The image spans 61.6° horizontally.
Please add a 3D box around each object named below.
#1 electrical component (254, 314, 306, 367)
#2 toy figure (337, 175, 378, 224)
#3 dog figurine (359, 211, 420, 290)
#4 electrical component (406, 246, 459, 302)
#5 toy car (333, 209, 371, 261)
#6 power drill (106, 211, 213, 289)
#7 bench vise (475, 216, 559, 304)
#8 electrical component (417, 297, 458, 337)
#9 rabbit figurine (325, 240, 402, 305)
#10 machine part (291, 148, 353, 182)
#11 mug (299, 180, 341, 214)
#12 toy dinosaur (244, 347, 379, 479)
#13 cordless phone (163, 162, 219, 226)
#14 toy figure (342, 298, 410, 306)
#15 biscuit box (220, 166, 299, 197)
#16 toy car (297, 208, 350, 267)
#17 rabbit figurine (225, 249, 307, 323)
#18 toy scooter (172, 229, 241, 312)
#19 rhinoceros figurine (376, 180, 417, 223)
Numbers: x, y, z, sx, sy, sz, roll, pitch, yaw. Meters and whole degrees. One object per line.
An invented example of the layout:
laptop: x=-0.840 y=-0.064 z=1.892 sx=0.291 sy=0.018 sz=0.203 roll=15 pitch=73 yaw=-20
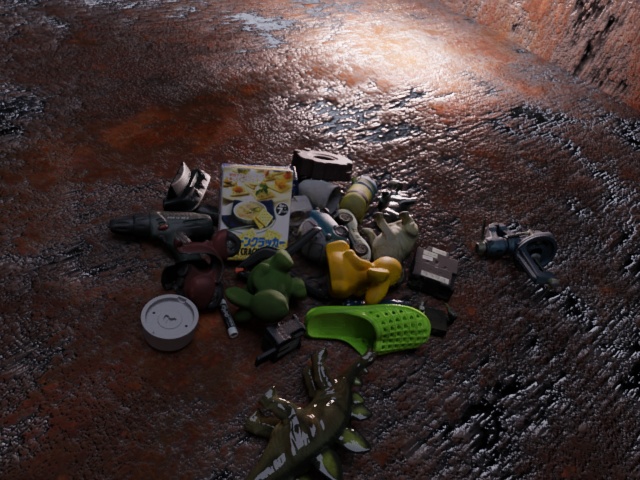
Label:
electrical component: x=-0.089 y=0.207 z=1.076 sx=0.119 sy=0.074 sz=0.048 roll=-23 pitch=56 yaw=-32
toy figure: x=0.106 y=-0.122 z=1.474 sx=0.082 sy=0.089 sz=0.180 roll=22 pitch=45 yaw=14
dog figurine: x=0.197 y=0.038 z=1.341 sx=0.172 sy=0.121 sz=0.190 roll=-4 pitch=60 yaw=-17
electrical component: x=0.283 y=0.077 z=1.340 sx=0.115 sy=0.058 sz=0.134 roll=22 pitch=42 yaw=4
toy car: x=0.077 y=0.006 z=1.337 sx=0.056 sy=0.073 sz=0.202 roll=0 pitch=44 yaw=-24
power drill: x=-0.343 y=0.014 z=1.207 sx=0.232 sy=0.085 sz=0.207 roll=-7 pitch=39 yaw=-27
bench vise: x=0.536 y=0.041 z=1.410 sx=0.224 sy=0.128 sz=0.241 roll=4 pitch=36 yaw=-15
electrical component: x=0.262 y=0.177 z=1.235 sx=0.102 sy=0.045 sz=0.078 roll=16 pitch=40 yaw=0
rabbit figurine: x=0.102 y=0.071 z=1.193 sx=0.173 sy=0.121 sz=0.162 roll=-2 pitch=15 yaw=-10
machine part: x=0.006 y=-0.213 z=1.520 sx=0.179 sy=0.056 sz=0.179 roll=10 pitch=19 yaw=-3
mug: x=-0.002 y=-0.130 z=1.457 sx=0.107 sy=0.080 sz=0.109 roll=21 pitch=46 yaw=20
toy dinosaur: x=-0.030 y=0.343 z=0.928 sx=0.199 sy=0.105 sz=0.471 roll=40 pitch=51 yaw=19
cordless phone: x=-0.289 y=-0.105 z=1.357 sx=0.184 sy=0.088 sz=0.147 roll=21 pitch=40 yaw=-11
toy figure: x=0.125 y=0.160 z=1.202 sx=0.154 sy=0.064 sz=0.057 roll=2 pitch=81 yaw=-8
biscuit box: x=-0.158 y=-0.145 z=1.412 sx=0.203 sy=0.059 sz=0.063 roll=-6 pitch=44 yaw=-6
toy car: x=-0.003 y=-0.004 z=1.298 sx=0.103 sy=0.109 sz=0.162 roll=-12 pitch=48 yaw=-31
rabbit figurine: x=-0.114 y=0.110 z=1.110 sx=0.159 sy=0.121 sz=0.170 roll=-15 pitch=21 yaw=3
toy scooter: x=-0.250 y=0.056 z=1.102 sx=0.135 sy=0.183 sz=0.075 roll=17 pitch=8 yaw=-35
rhinoceros figurine: x=0.208 y=-0.092 z=1.493 sx=0.112 sy=0.073 sz=0.190 roll=13 pitch=43 yaw=12
